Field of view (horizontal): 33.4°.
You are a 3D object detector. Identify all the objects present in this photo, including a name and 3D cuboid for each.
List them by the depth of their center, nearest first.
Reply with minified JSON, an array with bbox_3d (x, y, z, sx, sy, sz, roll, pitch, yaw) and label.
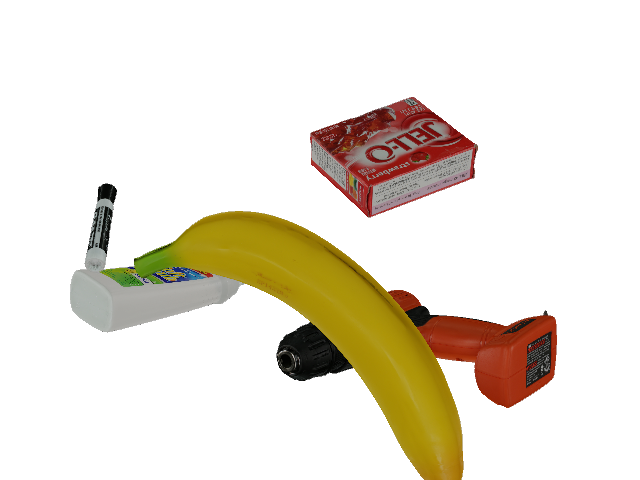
[{"bbox_3d":[0.005,0.043,0.532,0.198,0.070,0.037,37,22,2],"label":"banana"},{"bbox_3d":[0.049,-0.058,0.716,0.089,0.030,0.073,-22,44,-23],"label":"gelatin box"},{"bbox_3d":[0.081,0.085,0.861,0.188,0.057,0.184,9,16,34],"label":"power drill"},{"bbox_3d":[-0.213,-0.015,1.039,0.020,0.020,0.121,0,40,-4],"label":"marker"},{"bbox_3d":[-0.210,0.064,1.469,0.250,0.068,0.103,-10,26,-44],"label":"bleach bottle"}]
